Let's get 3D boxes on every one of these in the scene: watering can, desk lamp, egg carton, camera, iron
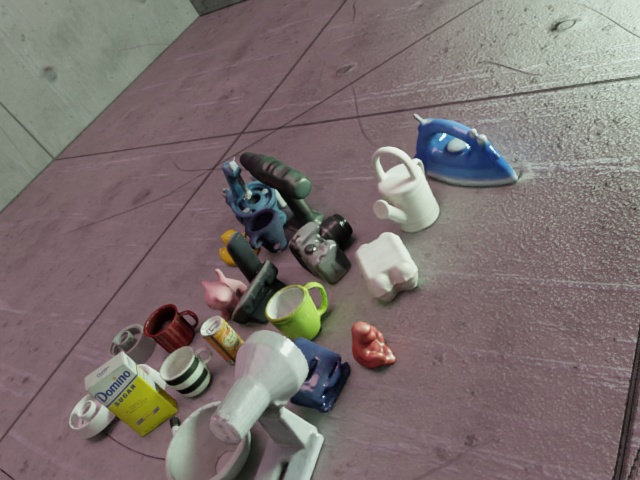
[{"bbox_3d":[0.171,-0.110,1.199,0.100,0.195,0.173,-14,40,25],"label":"watering can"},{"bbox_3d":[-0.081,0.283,0.922,0.117,0.214,0.203,-7,44,32],"label":"desk lamp"},{"bbox_3d":[0.131,0.052,1.149,0.107,0.070,0.150,-30,36,5],"label":"egg carton"},{"bbox_3d":[0.012,0.005,1.269,0.137,0.101,0.142,-43,37,-13],"label":"camera"},{"bbox_3d":[0.307,-0.205,1.249,0.119,0.142,0.257,-45,37,-16],"label":"iron"}]

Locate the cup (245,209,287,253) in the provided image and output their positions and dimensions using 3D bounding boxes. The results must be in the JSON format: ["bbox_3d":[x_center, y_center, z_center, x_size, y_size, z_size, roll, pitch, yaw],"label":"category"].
[{"bbox_3d":[-0.127,-0.005,1.391,0.091,0.095,0.118,-8,43,31],"label":"cup"}]

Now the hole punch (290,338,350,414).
[{"bbox_3d":[-0.015,0.239,1.027,0.100,0.091,0.109,3,49,40],"label":"hole punch"}]

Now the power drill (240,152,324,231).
[{"bbox_3d":[-0.085,-0.115,1.390,0.076,0.209,0.228,-47,38,-18],"label":"power drill"}]

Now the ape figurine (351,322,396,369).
[{"bbox_3d":[0.085,0.181,1.016,0.076,0.092,0.078,-11,42,28],"label":"ape figurine"}]

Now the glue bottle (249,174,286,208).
[{"bbox_3d":[-0.152,-0.158,1.520,0.077,0.174,0.037,8,53,42],"label":"glue bottle"}]

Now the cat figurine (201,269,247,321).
[{"bbox_3d":[-0.224,0.119,1.304,0.067,0.118,0.127,-25,37,13],"label":"cat figurine"}]

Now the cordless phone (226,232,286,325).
[{"bbox_3d":[-0.167,0.084,1.243,0.093,0.186,0.148,-3,46,36],"label":"cordless phone"}]

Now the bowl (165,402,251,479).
[{"bbox_3d":[-0.185,0.377,1.012,0.167,0.075,0.167,-21,38,17],"label":"bowl"}]

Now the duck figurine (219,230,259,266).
[{"bbox_3d":[-0.217,0.012,1.449,0.104,0.086,0.077,-17,39,22],"label":"duck figurine"}]

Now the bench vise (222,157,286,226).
[{"bbox_3d":[-0.208,-0.115,1.474,0.206,0.220,0.121,-2,47,36],"label":"bench vise"}]
